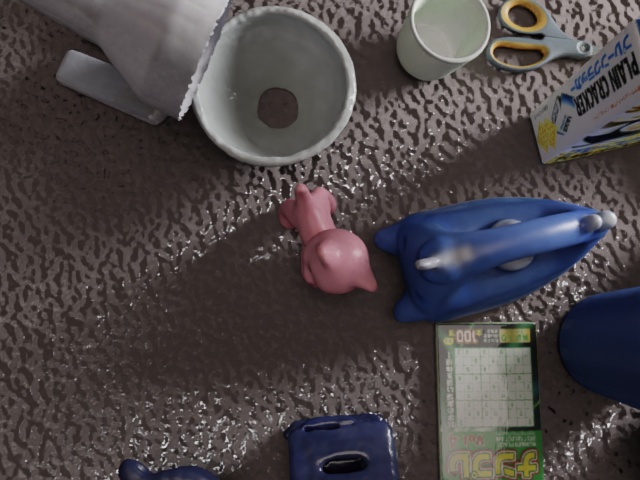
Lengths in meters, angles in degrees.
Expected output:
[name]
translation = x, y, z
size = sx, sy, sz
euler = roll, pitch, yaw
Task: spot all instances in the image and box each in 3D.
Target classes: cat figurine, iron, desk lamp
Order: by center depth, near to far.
[desk lamp]
translation = -0.176, -0.184, 0.531
size = 0.203, 0.213, 0.118
euler = 22, 83, 1
[iron]
translation = 0.190, 0.002, 0.555
size = 0.258, 0.141, 0.119
euler = -15, 83, -3
[cat figurine]
translation = 0.005, 0.002, 0.561
size = 0.067, 0.117, 0.128
euler = -25, 84, -4

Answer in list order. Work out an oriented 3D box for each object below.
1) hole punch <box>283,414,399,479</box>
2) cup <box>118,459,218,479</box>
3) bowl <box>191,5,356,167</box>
[hole punch]
translation = 0.020, 0.221, 0.548
size = 0.108, 0.091, 0.101
euler = -5, 83, -2
[cup]
translation = -0.135, 0.244, 0.539
size = 0.117, 0.095, 0.092
euler = 42, 84, 4
[bowl]
translation = -0.047, -0.150, 0.600
size = 0.167, 0.074, 0.167
euler = 0, 83, -1
